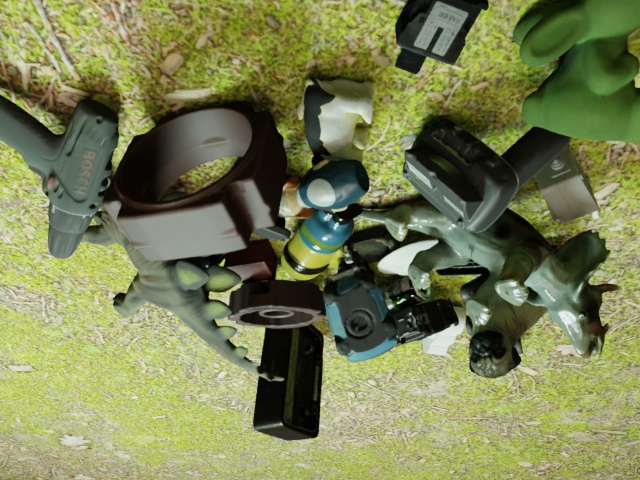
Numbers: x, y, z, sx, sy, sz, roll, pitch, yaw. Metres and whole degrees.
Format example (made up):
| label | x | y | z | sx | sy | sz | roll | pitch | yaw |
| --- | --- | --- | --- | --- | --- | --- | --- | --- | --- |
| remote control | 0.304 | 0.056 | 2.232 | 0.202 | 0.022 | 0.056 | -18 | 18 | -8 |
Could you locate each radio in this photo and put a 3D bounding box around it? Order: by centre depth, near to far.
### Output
| label | x | y | z | sx | sy | sz | roll | pitch | yaw |
| --- | --- | --- | --- | --- | --- | --- | --- | --- | --- |
| radio | -0.056 | 0.271 | 1.061 | 0.073 | 0.230 | 0.131 | -16 | 140 | 29 |

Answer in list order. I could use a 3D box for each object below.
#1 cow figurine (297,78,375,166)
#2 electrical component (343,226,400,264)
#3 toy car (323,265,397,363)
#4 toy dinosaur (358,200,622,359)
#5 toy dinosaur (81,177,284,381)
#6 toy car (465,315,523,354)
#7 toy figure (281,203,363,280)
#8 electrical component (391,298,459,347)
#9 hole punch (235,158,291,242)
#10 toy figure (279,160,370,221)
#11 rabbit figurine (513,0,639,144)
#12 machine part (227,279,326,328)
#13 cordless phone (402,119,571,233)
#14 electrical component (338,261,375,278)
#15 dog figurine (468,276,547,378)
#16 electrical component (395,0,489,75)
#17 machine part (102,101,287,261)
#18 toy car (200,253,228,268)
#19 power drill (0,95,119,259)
| label | x | y | z | sx | sy | sz | roll | pitch | yaw |
| --- | --- | --- | --- | --- | --- | --- | --- | --- | --- |
| cow figurine | 0.015 | -0.129 | 0.697 | 0.098 | 0.068 | 0.167 | 10 | 137 | 1 |
| electrical component | 0.082 | 0.013 | 0.879 | 0.102 | 0.045 | 0.078 | -10 | 137 | 16 |
| toy car | 0.059 | 0.120 | 0.923 | 0.109 | 0.103 | 0.161 | -23 | 98 | -3 |
| toy dinosaur | 0.229 | 0.001 | 0.759 | 0.405 | 0.192 | 0.131 | 39 | 143 | 30 |
| toy dinosaur | -0.232 | 0.052 | 0.828 | 0.199 | 0.105 | 0.470 | -24 | 109 | 34 |
| toy car | 0.346 | 0.193 | 1.057 | 0.089 | 0.053 | 0.202 | -15 | 142 | 18 |
| toy figure | -0.004 | -0.006 | 0.827 | 0.089 | 0.082 | 0.180 | -11 | 156 | -27 |
| electrical component | 0.167 | 0.157 | 0.983 | 0.115 | 0.058 | 0.134 | -4 | 159 | -37 |
| hole punch | -0.093 | -0.056 | 0.795 | 0.142 | 0.092 | 0.116 | 19 | 169 | -21 |
| toy figure | -0.012 | -0.062 | 0.691 | 0.155 | 0.064 | 0.057 | -16 | 168 | 31 |
| rabbit figurine | 0.289 | -0.205 | 0.572 | 0.159 | 0.121 | 0.170 | 8 | 122 | 6 |
| machine part | -0.078 | 0.116 | 0.969 | 0.179 | 0.056 | 0.179 | -2 | 160 | -1 |
| cordless phone | 0.211 | -0.114 | 0.687 | 0.184 | 0.147 | 0.088 | -39 | 152 | -5 |
| electrical component | 0.067 | 0.066 | 0.963 | 0.063 | 0.021 | 0.093 | -10 | 138 | 16 |
| dog figurine | 0.329 | 0.142 | 0.901 | 0.172 | 0.191 | 0.121 | -10 | 139 | 14 |
| electrical component | 0.119 | -0.226 | 0.587 | 0.075 | 0.048 | 0.119 | 18 | 137 | -15 |
| machine part | -0.150 | -0.079 | 0.667 | 0.202 | 0.201 | 0.087 | -6 | 137 | 13 |
| toy car | -0.219 | 0.036 | 0.922 | 0.073 | 0.056 | 0.202 | 39 | 133 | -13 |
| power drill | -0.385 | -0.102 | 0.708 | 0.207 | 0.086 | 0.232 | 31 | 109 | -12 |
